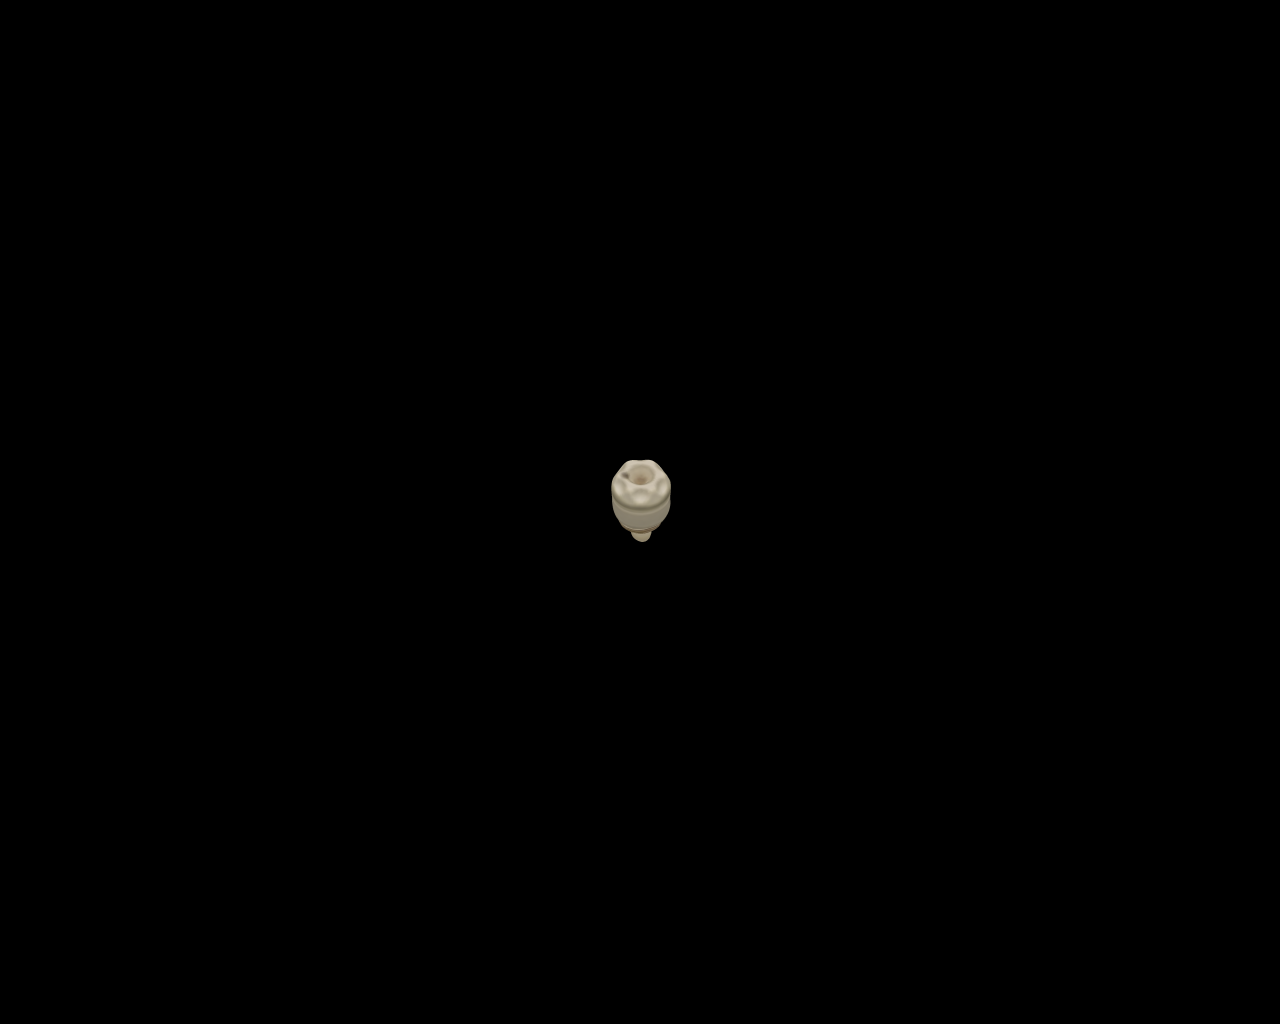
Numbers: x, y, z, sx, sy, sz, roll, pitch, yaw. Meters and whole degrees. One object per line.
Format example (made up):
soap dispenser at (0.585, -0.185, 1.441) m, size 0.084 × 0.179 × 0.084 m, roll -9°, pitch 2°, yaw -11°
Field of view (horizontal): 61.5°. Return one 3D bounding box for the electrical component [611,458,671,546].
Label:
electrical component at (0.001, -0.003, 0.650) m, size 0.035 × 0.035 × 0.061 m, roll 0°, pitch -40°, yaw 0°
